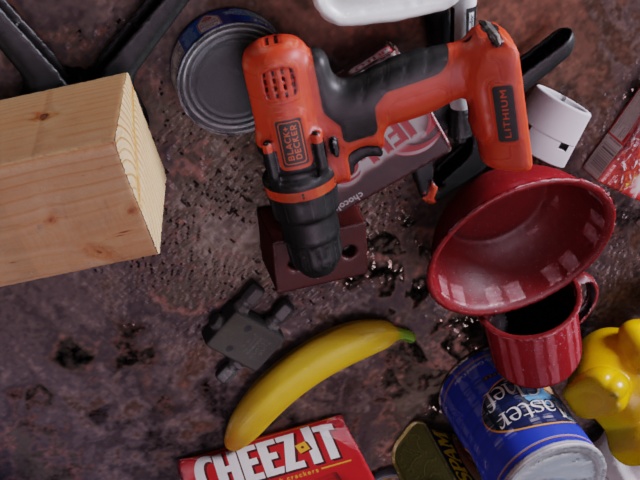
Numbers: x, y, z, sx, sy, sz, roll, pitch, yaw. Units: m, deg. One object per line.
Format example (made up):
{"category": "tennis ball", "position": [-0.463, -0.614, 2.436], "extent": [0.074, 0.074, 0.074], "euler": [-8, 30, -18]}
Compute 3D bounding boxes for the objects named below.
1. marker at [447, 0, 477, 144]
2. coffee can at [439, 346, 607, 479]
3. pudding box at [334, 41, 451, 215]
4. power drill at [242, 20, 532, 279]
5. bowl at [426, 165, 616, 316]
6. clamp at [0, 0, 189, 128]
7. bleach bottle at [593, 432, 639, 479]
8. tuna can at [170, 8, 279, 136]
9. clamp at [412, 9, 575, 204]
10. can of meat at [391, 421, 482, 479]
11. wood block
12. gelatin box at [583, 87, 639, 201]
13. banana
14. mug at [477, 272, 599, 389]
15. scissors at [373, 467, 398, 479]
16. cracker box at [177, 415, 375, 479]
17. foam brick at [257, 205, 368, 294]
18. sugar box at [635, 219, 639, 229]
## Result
{"category": "marker", "position": [0.103, -0.127, 0.778], "extent": [0.020, 0.020, 0.121], "euler": [-10, 120, -14]}
{"category": "coffee can", "position": [0.183, 0.179, 0.981], "extent": [0.102, 0.140, 0.103], "euler": [-10, 126, -14]}
{"category": "pudding box", "position": [0.027, -0.080, 0.793], "extent": [0.113, 0.039, 0.090], "euler": [-29, 115, 12]}
{"category": "power drill", "position": [0.050, -0.067, 0.747], "extent": [0.187, 0.057, 0.184], "euler": [-13, 120, 0]}
{"category": "bowl", "position": [0.153, -0.009, 0.865], "extent": [0.162, 0.055, 0.162], "euler": [-13, 141, -11]}
{"category": "clamp", "position": [-0.153, -0.106, 0.724], "extent": [0.164, 0.036, 0.210], "euler": [-8, 127, -9]}
{"category": "bleach bottle", "position": [0.347, 0.176, 1.080], "extent": [0.068, 0.103, 0.251], "euler": [24, 118, -39]}
{"category": "tuna can", "position": [-0.062, -0.119, 0.754], "extent": [0.086, 0.034, 0.086], "euler": [-10, 126, -14]}
{"category": "clamp", "position": [0.104, -0.110, 0.821], "extent": [0.120, 0.039, 0.172], "euler": [24, 114, -14]}
{"category": "can of meat", "position": [0.128, 0.228, 1.021], "extent": [0.083, 0.102, 0.057], "euler": [19, 116, -32]}
{"category": "wood block", "position": [-0.214, -0.030, 0.693], "extent": [0.206, 0.091, 0.090], "euler": [-12, 128, 5]}
{"category": "gelatin box", "position": [0.281, -0.080, 0.911], "extent": [0.073, 0.030, 0.089], "euler": [19, 115, -30]}
{"category": "banana", "position": [-0.008, 0.120, 0.936], "extent": [0.198, 0.037, 0.069], "euler": [-30, 127, 1]}
{"category": "mug", "position": [0.199, 0.072, 0.951], "extent": [0.117, 0.093, 0.081], "euler": [-32, 134, -13]}
{"category": "scissors", "position": [0.114, 0.272, 1.099], "extent": [0.201, 0.016, 0.096], "euler": [4, 121, -23]}
{"category": "cracker box", "position": [-0.021, 0.258, 0.913], "extent": [0.164, 0.214, 0.072], "euler": [-13, 125, -12]}
{"category": "foam brick", "position": [-0.006, 0.001, 0.846], "extent": [0.078, 0.051, 0.053], "euler": [-13, 127, -12]}
{"category": "sugar box", "position": [0.378, -0.052, 0.957], "extent": [0.093, 0.048, 0.176], "euler": [26, 110, -32]}
